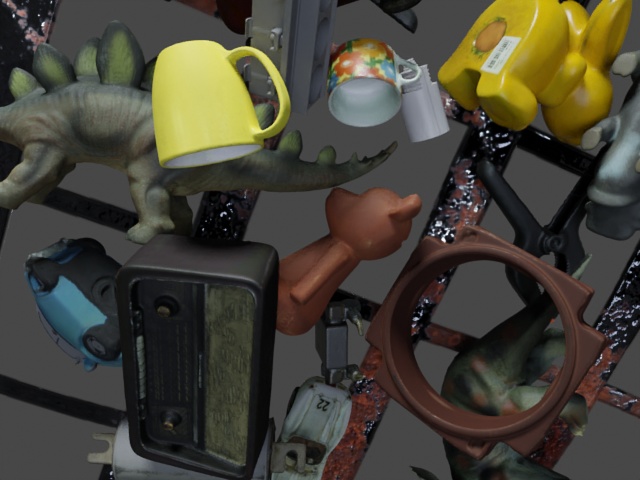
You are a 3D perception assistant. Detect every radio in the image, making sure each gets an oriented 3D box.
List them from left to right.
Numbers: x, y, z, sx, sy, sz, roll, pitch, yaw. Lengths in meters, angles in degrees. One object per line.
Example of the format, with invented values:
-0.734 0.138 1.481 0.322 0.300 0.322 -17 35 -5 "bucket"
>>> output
-0.112 0.111 0.505 0.131 0.073 0.229 9 114 6 "radio"

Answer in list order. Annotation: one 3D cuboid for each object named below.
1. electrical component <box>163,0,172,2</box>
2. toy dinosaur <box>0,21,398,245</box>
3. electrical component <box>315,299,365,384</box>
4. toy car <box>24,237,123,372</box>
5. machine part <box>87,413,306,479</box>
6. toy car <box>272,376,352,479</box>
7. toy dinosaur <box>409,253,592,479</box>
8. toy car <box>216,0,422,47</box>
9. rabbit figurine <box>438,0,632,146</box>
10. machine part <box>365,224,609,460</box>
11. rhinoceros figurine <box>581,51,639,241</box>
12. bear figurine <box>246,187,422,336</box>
-0.153 -0.286 0.474 0.134 0.058 0.114 16 134 -19 "electrical component"
-0.154 -0.095 0.535 0.471 0.105 0.198 13 101 -17 "toy dinosaur"
0.023 0.117 0.614 0.045 0.078 0.102 -3 96 -10 "electrical component"
-0.249 0.080 0.582 0.161 0.109 0.103 41 118 -4 "toy car"
-0.137 0.235 0.603 0.243 0.079 0.079 2 106 1 "machine part"
-0.023 0.260 0.664 0.073 0.056 0.201 20 104 -8 "toy car"
0.203 0.208 0.631 0.192 0.131 0.404 4 93 18 "toy dinosaur"
0.001 -0.236 0.487 0.202 0.053 0.089 -12 124 17 "toy car"
0.230 -0.169 0.541 0.173 0.122 0.162 29 93 -25 "rabbit figurine"
0.164 0.100 0.553 0.202 0.087 0.201 34 98 26 "machine part"
0.312 -0.092 0.529 0.112 0.073 0.190 -8 116 -48 "rhinoceros figurine"
0.002 0.001 0.561 0.132 0.120 0.196 41 94 -2 "bear figurine"
